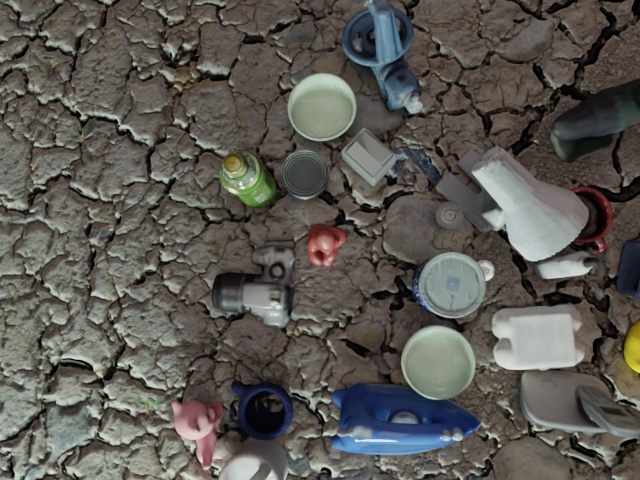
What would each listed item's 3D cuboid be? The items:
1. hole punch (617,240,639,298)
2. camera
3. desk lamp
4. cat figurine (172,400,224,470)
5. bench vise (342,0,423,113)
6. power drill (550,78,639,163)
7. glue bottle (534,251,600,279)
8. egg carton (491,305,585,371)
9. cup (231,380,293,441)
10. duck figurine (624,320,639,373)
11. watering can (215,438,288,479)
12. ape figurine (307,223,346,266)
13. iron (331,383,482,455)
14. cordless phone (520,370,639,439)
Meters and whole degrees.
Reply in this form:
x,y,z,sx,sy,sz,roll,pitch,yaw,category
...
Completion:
x,y,z,sx,sy,sz,roll,pitch,yaw,category
0.567,0.048,0.954,0.101,0.091,0.109,12,86,5,hole punch
-0.114,0.077,0.987,0.136,0.101,0.143,4,85,4,camera
0.299,-0.065,0.918,0.203,0.213,0.118,43,89,6,desk lamp
-0.202,0.321,0.962,0.067,0.118,0.128,-17,84,2,cat figurine
0.122,-0.322,0.948,0.207,0.220,0.121,44,89,6,bench vise
0.454,-0.192,0.923,0.229,0.208,0.075,-23,84,1,power drill
0.407,0.040,0.923,0.078,0.173,0.037,-16,84,2,glue bottle
0.367,0.165,0.966,0.150,0.069,0.107,-5,85,3,egg carton
-0.097,0.275,0.971,0.117,0.095,0.092,37,88,6,cup
0.558,0.175,0.945,0.077,0.086,0.104,32,88,6,duck figurine
-0.105,0.391,0.911,0.172,0.194,0.101,26,87,6,watering can
0.009,0.004,0.990,0.078,0.092,0.076,-26,84,1,ape figurine
0.145,0.304,0.931,0.258,0.141,0.119,1,85,4,iron
0.402,0.263,0.897,0.147,0.185,0.094,3,85,4,cordless phone
